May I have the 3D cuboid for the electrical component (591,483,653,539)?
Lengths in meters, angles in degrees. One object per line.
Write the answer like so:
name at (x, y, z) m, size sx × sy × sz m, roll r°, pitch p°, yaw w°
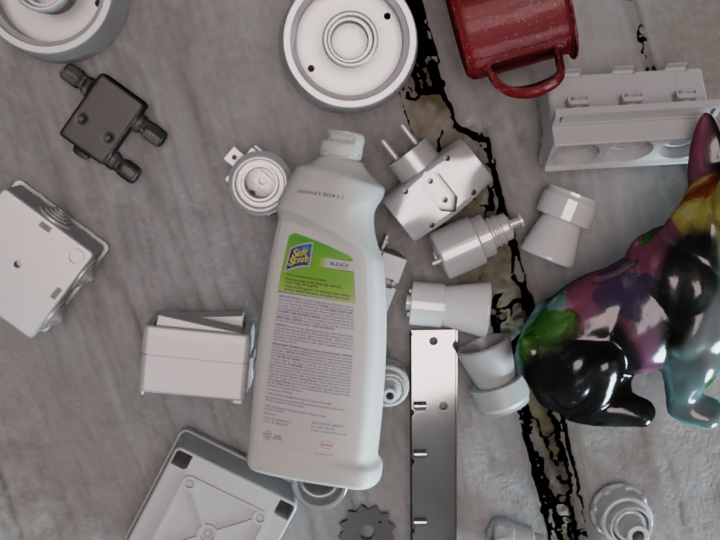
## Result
electrical component at (0.216, 0.203, 0.868) m, size 0.048 × 0.062 × 0.048 m, roll 0°, pitch 98°, yaw -2°

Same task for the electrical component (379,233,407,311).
electrical component at (0.000, 0.000, 0.839) m, size 0.055 × 0.048 × 0.066 m, roll 19°, pitch 98°, yaw -12°

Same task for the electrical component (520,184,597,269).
electrical component at (0.156, -0.034, 0.839) m, size 0.045 × 0.045 × 0.055 m, roll 21°, pitch 96°, yaw -5°

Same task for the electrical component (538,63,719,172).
electrical component at (0.200, -0.115, 0.815) m, size 0.121 × 0.078 × 0.063 m, roll -4°, pitch 69°, yaw -2°

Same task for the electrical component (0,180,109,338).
electrical component at (-0.257, -0.008, 0.826) m, size 0.100 × 0.048 × 0.099 m, roll 37°, pitch 96°, yaw -7°

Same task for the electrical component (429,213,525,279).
electrical component at (0.091, -0.023, 0.840) m, size 0.078 × 0.040 × 0.040 m, roll -24°, pitch 99°, yaw 1°

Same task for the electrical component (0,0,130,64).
electrical component at (-0.228, -0.208, 0.790) m, size 0.108 × 0.060 × 0.108 m, roll 0°, pitch 98°, yaw -2°

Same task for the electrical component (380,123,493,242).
electrical component at (0.048, -0.076, 0.829) m, size 0.077 × 0.043 × 0.079 m, roll -38°, pitch 98°, yaw 4°

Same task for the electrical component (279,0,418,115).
electrical component at (-0.008, -0.171, 0.804) m, size 0.108 × 0.060 × 0.108 m, roll 0°, pitch 99°, yaw -2°

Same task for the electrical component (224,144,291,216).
electrical component at (-0.075, -0.067, 0.820) m, size 0.066 × 0.055 × 0.048 m, roll 40°, pitch 95°, yaw -7°

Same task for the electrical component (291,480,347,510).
electrical component at (-0.032, 0.160, 0.856) m, size 0.045 × 0.055 × 0.045 m, roll 0°, pitch 99°, yaw -2°

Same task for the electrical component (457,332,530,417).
electrical component at (0.107, 0.083, 0.855) m, size 0.045 × 0.045 × 0.055 m, roll -21°, pitch 100°, yaw 1°

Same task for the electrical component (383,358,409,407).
electrical component at (0.022, 0.091, 0.844) m, size 0.035 × 0.061 × 0.035 m, roll 0°, pitch 98°, yaw -1°

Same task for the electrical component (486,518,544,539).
electrical component at (0.136, 0.226, 0.883) m, size 0.061 × 0.035 × 0.035 m, roll 17°, pitch 98°, yaw -7°

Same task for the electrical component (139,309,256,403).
electrical component at (-0.118, 0.064, 0.835) m, size 0.096 × 0.061 × 0.061 m, roll 6°, pitch 98°, yaw -3°

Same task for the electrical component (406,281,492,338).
electrical component at (0.069, 0.028, 0.848) m, size 0.065 × 0.044 × 0.044 m, roll 5°, pitch 98°, yaw 2°

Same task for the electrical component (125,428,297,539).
electrical component at (-0.119, 0.200, 0.858) m, size 0.109 × 0.056 × 0.108 m, roll 27°, pitch 97°, yaw -6°
